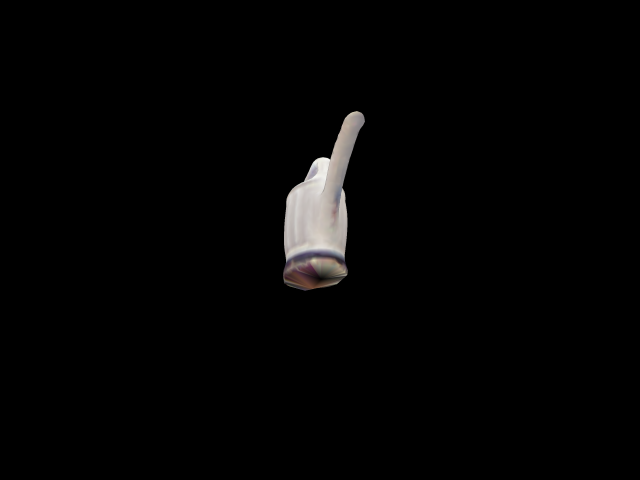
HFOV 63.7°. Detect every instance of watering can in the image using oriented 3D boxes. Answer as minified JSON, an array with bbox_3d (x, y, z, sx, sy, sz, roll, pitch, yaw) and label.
[{"bbox_3d":[0.003,-0.043,0.850,0.104,0.228,0.342,6,-22,-14],"label":"watering can"}]
